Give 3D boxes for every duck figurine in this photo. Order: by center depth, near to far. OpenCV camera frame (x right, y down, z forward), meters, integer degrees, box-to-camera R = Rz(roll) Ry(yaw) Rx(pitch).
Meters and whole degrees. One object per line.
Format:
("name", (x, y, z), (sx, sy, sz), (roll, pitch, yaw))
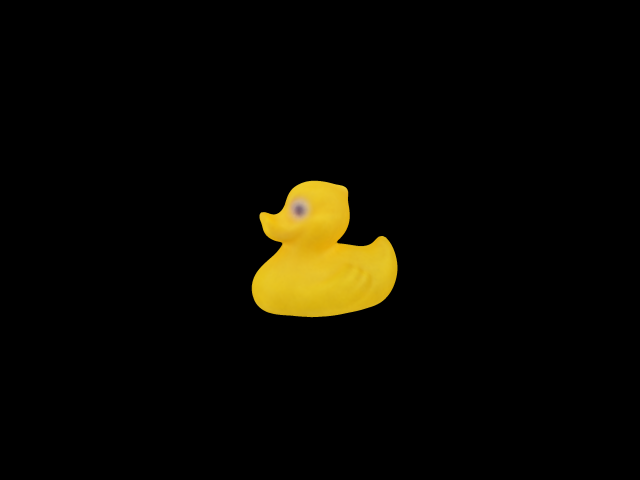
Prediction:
("duck figurine", (0.004, 0.001, 0.400), (0.105, 0.086, 0.077), (-4, 15, -14))
